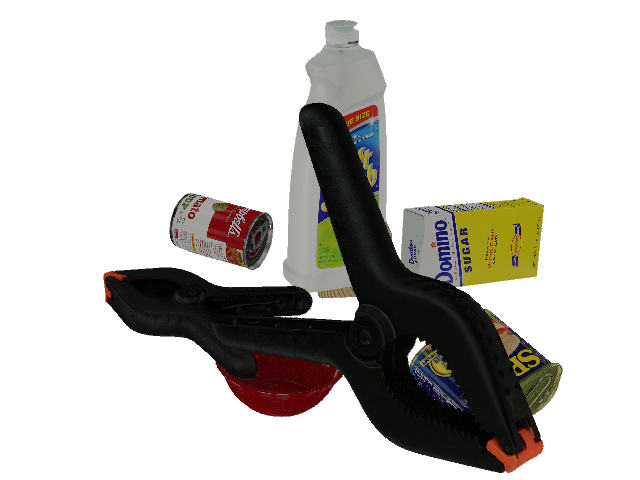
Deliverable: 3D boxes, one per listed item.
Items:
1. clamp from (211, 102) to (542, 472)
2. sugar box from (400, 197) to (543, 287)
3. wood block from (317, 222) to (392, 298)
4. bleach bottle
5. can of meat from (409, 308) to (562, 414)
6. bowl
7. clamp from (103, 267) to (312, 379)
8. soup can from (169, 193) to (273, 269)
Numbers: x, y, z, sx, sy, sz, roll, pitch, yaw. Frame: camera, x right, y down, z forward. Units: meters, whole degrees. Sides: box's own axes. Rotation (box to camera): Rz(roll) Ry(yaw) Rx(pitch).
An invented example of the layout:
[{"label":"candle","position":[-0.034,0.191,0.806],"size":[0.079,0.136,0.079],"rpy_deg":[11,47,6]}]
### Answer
[{"label":"clamp","position":[0.033,0.036,0.560],"size":[0.210,0.165,0.036],"rpy_deg":[35,32,31]},{"label":"sugar box","position":[0.178,0.004,1.250],"size":[0.175,0.093,0.048],"rpy_deg":[-7,18,-31]},{"label":"wood block","position":[0.029,-0.015,1.391],"size":[0.090,0.090,0.206],"rpy_deg":[-2,27,-7]},{"label":"bleach bottle","position":[0.013,-0.081,1.015],"size":[0.102,0.251,0.068],"rpy_deg":[-10,24,-20]},{"label":"can of meat","position":[0.135,0.114,0.893],"size":[0.102,0.057,0.084],"rpy_deg":[-27,50,-27]},{"label":"bowl","position":[-0.051,0.173,1.335],"size":[0.162,0.055,0.162],"rpy_deg":[3,22,-2]},{"label":"clamp","position":[-0.094,0.053,0.874],"size":[0.172,0.039,0.120],"rpy_deg":[21,28,24]},{"label":"soup can","position":[-0.115,-0.012,1.240],"size":[0.102,0.068,0.068],"rpy_deg":[16,6,21]}]
